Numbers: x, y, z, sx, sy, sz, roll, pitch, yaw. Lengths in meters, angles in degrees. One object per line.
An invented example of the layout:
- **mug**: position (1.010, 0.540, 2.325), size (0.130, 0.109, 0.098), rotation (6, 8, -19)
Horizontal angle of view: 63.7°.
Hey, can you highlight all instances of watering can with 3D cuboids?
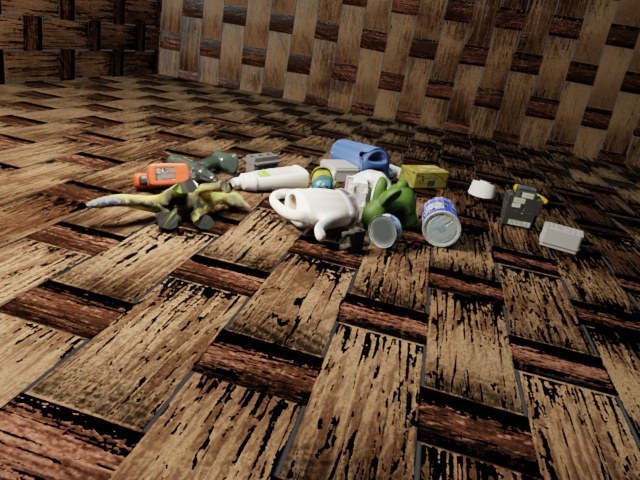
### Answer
- **watering can**: position (0.004, -0.067, 1.337), size (0.225, 0.102, 0.352), rotation (-2, 23, -28)

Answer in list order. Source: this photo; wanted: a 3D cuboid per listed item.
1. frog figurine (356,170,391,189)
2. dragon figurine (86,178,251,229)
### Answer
- **frog figurine**: position (0.161, -0.159, 1.617), size (0.137, 0.122, 0.160), rotation (30, 11, 1)
- **dragon figurine**: position (-0.369, -0.099, 1.318), size (0.410, 0.122, 0.243), rotation (2, 5, -22)
